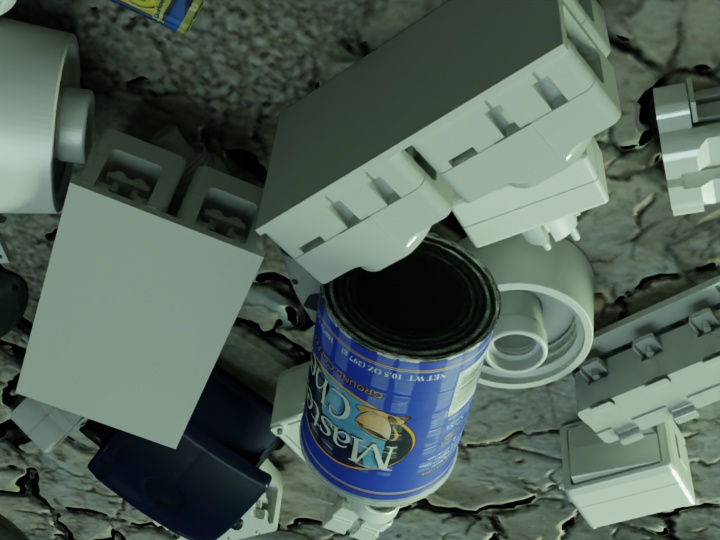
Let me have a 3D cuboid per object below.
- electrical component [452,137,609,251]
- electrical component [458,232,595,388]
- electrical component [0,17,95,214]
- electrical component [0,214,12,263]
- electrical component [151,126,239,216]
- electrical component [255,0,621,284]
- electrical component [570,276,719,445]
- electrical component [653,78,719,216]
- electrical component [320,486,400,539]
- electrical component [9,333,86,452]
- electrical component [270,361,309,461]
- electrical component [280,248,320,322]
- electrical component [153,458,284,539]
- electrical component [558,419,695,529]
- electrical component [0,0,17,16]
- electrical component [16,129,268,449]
[{"bbox_3d":[0.106,-0.040,0.635,0.083,0.047,0.075,-20,129,22],"label":"electrical component"},{"bbox_3d":[0.099,0.032,0.695,0.108,0.060,0.108,3,134,3],"label":"electrical component"},{"bbox_3d":[-0.178,-0.081,0.588,0.060,0.108,0.108,6,134,-8],"label":"electrical component"},{"bbox_3d":[-0.263,-0.058,0.645,0.079,0.063,0.121,-2,133,7],"label":"electrical component"},{"bbox_3d":[-0.102,-0.057,0.644,0.048,0.048,0.062,-17,123,20],"label":"electrical component"},{"bbox_3d":[0.040,-0.078,0.567,0.186,0.105,0.060,-29,125,29],"label":"electrical component"},{"bbox_3d":[0.203,0.063,0.713,0.121,0.063,0.079,-29,124,28],"label":"electrical component"},{"bbox_3d":[0.197,-0.069,0.593,0.057,0.058,0.078,-9,132,18],"label":"electrical component"},{"bbox_3d":[0.003,0.186,0.863,0.066,0.048,0.055,22,139,-15],"label":"electrical component"},{"bbox_3d":[-0.211,0.067,0.768,0.073,0.052,0.138,47,125,-2],"label":"electrical component"},{"bbox_3d":[-0.012,0.109,0.779,0.062,0.061,0.096,-22,127,24],"label":"electrical component"},{"bbox_3d":[0.000,0.000,0.687,0.079,0.043,0.077,-13,131,17],"label":"electrical component"},{"bbox_3d":[-0.111,0.180,0.860,0.089,0.055,0.050,-18,129,21],"label":"electrical component"},{"bbox_3d":[0.188,0.142,0.791,0.096,0.061,0.061,-21,128,23],"label":"electrical component"},{"bbox_3d":[-0.193,-0.158,0.548,0.066,0.055,0.048,30,129,-22],"label":"electrical component"},{"bbox_3d":[-0.128,0.015,0.636,0.105,0.060,0.186,21,133,-9],"label":"electrical component"}]
